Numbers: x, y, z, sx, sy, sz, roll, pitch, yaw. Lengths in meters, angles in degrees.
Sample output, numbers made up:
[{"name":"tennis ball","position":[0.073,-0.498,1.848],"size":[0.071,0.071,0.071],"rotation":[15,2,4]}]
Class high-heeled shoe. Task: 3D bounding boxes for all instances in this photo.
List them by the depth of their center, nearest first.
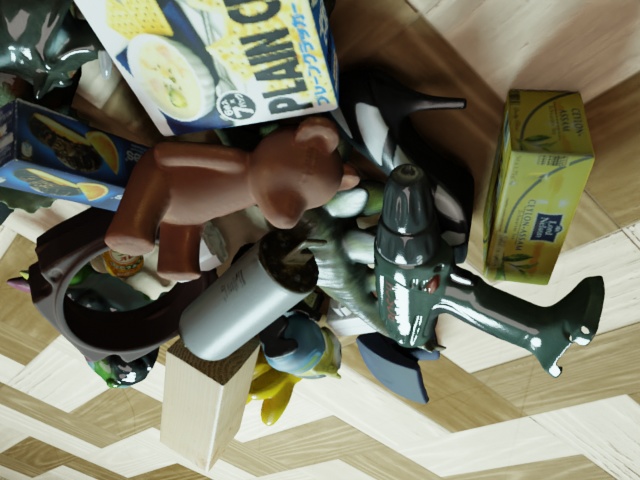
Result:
[{"name":"high-heeled shoe","position":[0.083,-0.061,0.557],"size":[0.145,0.086,0.248],"rotation":[3,134,20]}]

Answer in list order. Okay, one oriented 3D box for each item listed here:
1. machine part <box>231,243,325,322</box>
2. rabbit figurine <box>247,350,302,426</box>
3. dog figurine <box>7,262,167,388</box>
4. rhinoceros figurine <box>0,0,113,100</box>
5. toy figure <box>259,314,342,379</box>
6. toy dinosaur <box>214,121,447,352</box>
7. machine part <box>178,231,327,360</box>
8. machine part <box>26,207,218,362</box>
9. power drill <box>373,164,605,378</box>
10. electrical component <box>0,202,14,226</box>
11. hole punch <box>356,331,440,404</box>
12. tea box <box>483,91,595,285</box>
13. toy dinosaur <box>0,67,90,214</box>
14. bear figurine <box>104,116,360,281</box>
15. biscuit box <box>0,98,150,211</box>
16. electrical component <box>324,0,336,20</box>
[{"name":"machine part","position":[-0.055,0.056,0.723],"size":[0.139,0.084,0.039],"rotation":[33,112,-6]},{"name":"rabbit figurine","position":[-0.090,0.205,0.864],"size":[0.173,0.162,0.121],"rotation":[-17,120,8]},{"name":"dog figurine","position":[-0.350,0.109,0.801],"size":[0.219,0.191,0.108],"rotation":[25,152,-33]},{"name":"rhinoceros figurine","position":[-0.248,-0.162,0.425],"size":[0.190,0.073,0.112],"rotation":[-11,131,-13]},{"name":"toy figure","position":[-0.029,0.149,0.752],"size":[0.089,0.082,0.180],"rotation":[-4,162,24]},{"name":"toy dinosaur","position":[-0.001,-0.002,0.623],"size":[0.199,0.105,0.470],"rotation":[-15,130,29]},{"name":"machine part","position":[-0.081,0.064,0.584],"size":[0.079,0.079,0.243],"rotation":[34,129,-21]},{"name":"machine part","position":[-0.244,0.052,0.692],"size":[0.201,0.087,0.200],"rotation":[-30,133,-11]},{"name":"power drill","position":[0.148,0.043,0.508],"size":[0.207,0.086,0.231],"rotation":[14,139,10]},{"name":"electrical component","position":[-0.440,-0.067,0.672],"size":[0.058,0.115,0.134],"rotation":[11,140,1]},{"name":"hole punch","position":[0.114,0.179,0.806],"size":[0.116,0.092,0.142],"rotation":[-1,140,22]},{"name":"tea box","position":[0.203,-0.046,0.521],"size":[0.068,0.098,0.169],"rotation":[5,139,12]},{"name":"toy dinosaur","position":[-0.298,-0.176,0.519],"size":[0.192,0.131,0.404],"rotation":[12,134,-24]},{"name":"bear figurine","position":[-0.069,-0.035,0.483],"size":[0.196,0.132,0.120],"rotation":[1,159,15]},{"name":"biscuit box","position":[-0.220,-0.070,0.537],"size":[0.063,0.059,0.202],"rotation":[-18,162,31]},{"name":"electrical component","position":[-0.039,-0.207,0.458],"size":[0.102,0.045,0.078],"rotation":[1,109,11]}]
